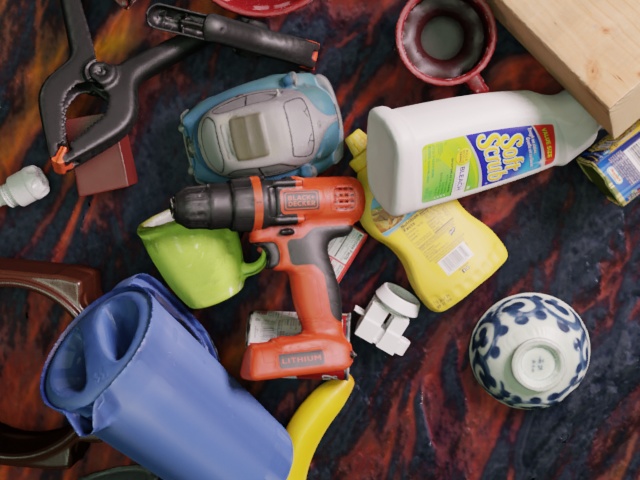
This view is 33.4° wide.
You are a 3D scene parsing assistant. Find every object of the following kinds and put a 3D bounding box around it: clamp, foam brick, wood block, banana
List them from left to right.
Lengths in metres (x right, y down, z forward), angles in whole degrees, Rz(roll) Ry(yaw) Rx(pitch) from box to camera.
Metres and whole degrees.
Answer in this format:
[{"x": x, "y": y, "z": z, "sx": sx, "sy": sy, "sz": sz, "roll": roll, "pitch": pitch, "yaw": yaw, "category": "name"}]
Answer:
[{"x": -0.217, "y": -0.087, "z": 1.059, "sx": 0.053, "sy": 0.051, "sz": 0.078, "roll": -10, "pitch": 97, "yaw": 3, "category": "foam brick"}, {"x": -0.198, "y": -0.155, "z": 1.021, "sx": 0.164, "sy": 0.036, "sz": 0.210, "roll": 14, "pitch": 69, "yaw": -2, "category": "clamp"}, {"x": -0.066, "y": -0.188, "z": 0.997, "sx": 0.171, "sy": 0.120, "sz": 0.039, "roll": 6, "pitch": 107, "yaw": -29, "category": "clamp"}, {"x": -0.014, "y": 0.228, "z": 1.099, "sx": 0.069, "sy": 0.037, "sz": 0.198, "roll": 7, "pitch": 99, "yaw": -14, "category": "banana"}, {"x": 0.228, "y": -0.204, "z": 0.966, "sx": 0.090, "sy": 0.090, "sz": 0.206, "roll": -41, "pitch": 70, "yaw": 5, "category": "wood block"}]

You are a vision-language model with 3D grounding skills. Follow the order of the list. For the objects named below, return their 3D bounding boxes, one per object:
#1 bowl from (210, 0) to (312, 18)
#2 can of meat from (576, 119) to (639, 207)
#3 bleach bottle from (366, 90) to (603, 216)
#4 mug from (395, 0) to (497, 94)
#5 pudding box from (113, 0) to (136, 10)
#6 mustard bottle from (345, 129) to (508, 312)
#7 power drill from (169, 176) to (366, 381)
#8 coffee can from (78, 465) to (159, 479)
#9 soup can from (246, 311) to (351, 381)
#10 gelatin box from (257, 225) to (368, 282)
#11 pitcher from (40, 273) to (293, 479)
[{"x": -0.054, "y": -0.293, "z": 1.024, "sx": 0.162, "sy": 0.055, "sz": 0.162, "roll": 0, "pitch": 97, "yaw": 2, "category": "bowl"}, {"x": 0.297, "y": -0.080, "z": 1.012, "sx": 0.084, "sy": 0.102, "sz": 0.057, "roll": -38, "pitch": 95, "yaw": 8, "category": "can of meat"}, {"x": 0.168, "y": -0.100, "z": 0.999, "sx": 0.250, "sy": 0.068, "sz": 0.102, "roll": -16, "pitch": 131, "yaw": -18, "category": "bleach bottle"}, {"x": 0.124, "y": -0.183, "z": 1.016, "sx": 0.093, "sy": 0.081, "sz": 0.117, "roll": -37, "pitch": 94, "yaw": 6, "category": "mug"}, {"x": -0.200, "y": -0.292, "z": 1.026, "sx": 0.113, "sy": 0.039, "sz": 0.090, "roll": 39, "pitch": 72, "yaw": -4, "category": "pudding box"}, {"x": 0.090, "y": -0.029, "z": 1.047, "sx": 0.096, "sy": 0.058, "sz": 0.191, "roll": -39, "pitch": 94, "yaw": -3, "category": "mustard bottle"}, {"x": -0.043, "y": 0.033, "z": 0.990, "sx": 0.184, "sy": 0.057, "sz": 0.187, "roll": -4, "pitch": 90, "yaw": -13, "category": "power drill"}, {"x": -0.201, "y": 0.313, "z": 1.082, "sx": 0.103, "sy": 0.103, "sz": 0.140, "roll": -11, "pitch": 97, "yaw": 4, "category": "coffee can"}, {"x": -0.021, "y": 0.105, "z": 1.066, "sx": 0.102, "sy": 0.068, "sz": 0.068, "roll": 2, "pitch": 97, "yaw": 3, "category": "soup can"}, {"x": -0.007, "y": 0.001, "z": 1.071, "sx": 0.089, "sy": 0.030, "sz": 0.073, "roll": 32, "pitch": 96, "yaw": -1, "category": "gelatin box"}, {"x": -0.133, "y": 0.154, "z": 1.016, "sx": 0.149, "sy": 0.145, "sz": 0.242, "roll": -50, "pitch": 124, "yaw": -10, "category": "pitcher"}]
